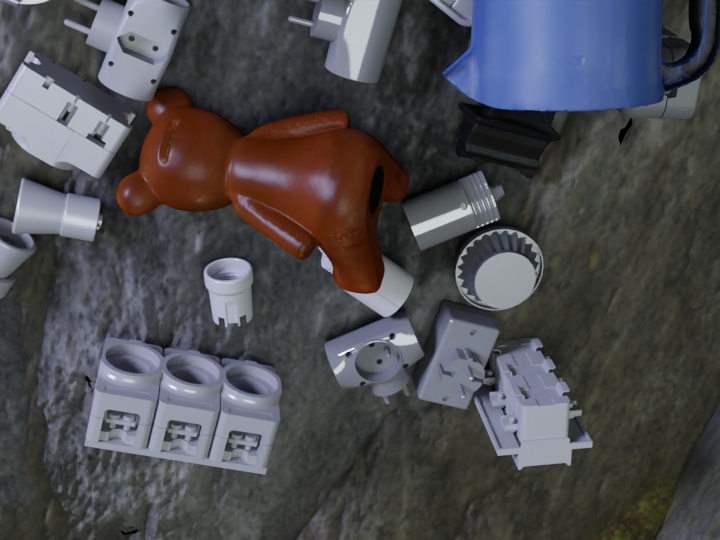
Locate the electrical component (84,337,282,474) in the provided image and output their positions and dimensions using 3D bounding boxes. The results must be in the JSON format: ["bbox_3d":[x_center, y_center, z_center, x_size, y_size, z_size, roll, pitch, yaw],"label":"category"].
[{"bbox_3d":[-0.147,0.110,0.904,0.150,0.089,0.061,12,113,-12],"label":"electrical component"}]

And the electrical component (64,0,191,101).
[{"bbox_3d":[-0.176,-0.175,0.791,0.079,0.043,0.077,21,111,-17],"label":"electrical component"}]

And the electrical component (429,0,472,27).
[{"bbox_3d":[0.059,-0.228,0.787,0.095,0.059,0.053,34,107,-20],"label":"electrical component"}]

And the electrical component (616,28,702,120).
[{"bbox_3d":[0.214,-0.152,0.823,0.059,0.095,0.053,0,115,-7],"label":"electrical component"}]

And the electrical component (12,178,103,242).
[{"bbox_3d":[-0.237,-0.044,0.848,0.065,0.044,0.044,11,114,-17],"label":"electrical component"}]

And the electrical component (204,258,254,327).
[{"bbox_3d":[-0.108,0.019,0.895,0.040,0.040,0.046,-5,121,-5],"label":"electrical component"}]

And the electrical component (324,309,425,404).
[{"bbox_3d":[0.019,0.083,0.938,0.077,0.044,0.079,-23,116,4],"label":"electrical component"}]

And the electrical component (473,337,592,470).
[{"bbox_3d":[0.143,0.110,0.924,0.079,0.121,0.063,-4,113,-6],"label":"electrical component"}]

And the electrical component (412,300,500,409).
[{"bbox_3d":[0.086,0.083,0.929,0.047,0.075,0.083,14,113,-14],"label":"electrical component"}]

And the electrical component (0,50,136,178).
[{"bbox_3d":[-0.224,-0.114,0.810,0.089,0.050,0.055,31,108,-20],"label":"electrical component"}]

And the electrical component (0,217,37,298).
[{"bbox_3d":[-0.291,-0.008,0.855,0.045,0.045,0.055,32,108,-20],"label":"electrical component"}]

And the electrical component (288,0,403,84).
[{"bbox_3d":[-0.013,-0.188,0.805,0.079,0.044,0.077,12,113,-13],"label":"electrical component"}]

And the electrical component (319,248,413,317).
[{"bbox_3d":[0.000,0.000,0.897,0.081,0.043,0.043,34,107,-20],"label":"electrical component"}]

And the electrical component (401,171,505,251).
[{"bbox_3d":[0.079,-0.051,0.883,0.081,0.043,0.043,-22,116,3],"label":"electrical component"}]
